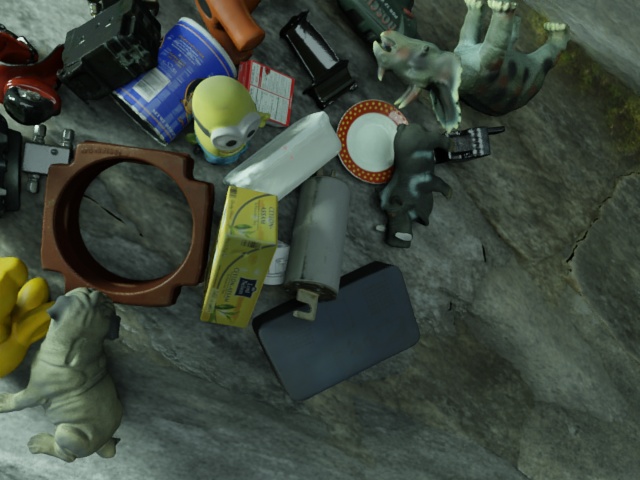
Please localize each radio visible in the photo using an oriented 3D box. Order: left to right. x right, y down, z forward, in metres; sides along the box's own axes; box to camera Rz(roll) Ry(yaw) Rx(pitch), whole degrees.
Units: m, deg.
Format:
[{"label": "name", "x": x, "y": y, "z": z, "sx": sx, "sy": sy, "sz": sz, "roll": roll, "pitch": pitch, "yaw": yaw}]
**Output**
[{"label": "radio", "x": 0.028, "y": 0.134, "z": 0.805, "sx": 0.230, "sy": 0.073, "sz": 0.131, "roll": -23, "pitch": 97, "yaw": -12}]

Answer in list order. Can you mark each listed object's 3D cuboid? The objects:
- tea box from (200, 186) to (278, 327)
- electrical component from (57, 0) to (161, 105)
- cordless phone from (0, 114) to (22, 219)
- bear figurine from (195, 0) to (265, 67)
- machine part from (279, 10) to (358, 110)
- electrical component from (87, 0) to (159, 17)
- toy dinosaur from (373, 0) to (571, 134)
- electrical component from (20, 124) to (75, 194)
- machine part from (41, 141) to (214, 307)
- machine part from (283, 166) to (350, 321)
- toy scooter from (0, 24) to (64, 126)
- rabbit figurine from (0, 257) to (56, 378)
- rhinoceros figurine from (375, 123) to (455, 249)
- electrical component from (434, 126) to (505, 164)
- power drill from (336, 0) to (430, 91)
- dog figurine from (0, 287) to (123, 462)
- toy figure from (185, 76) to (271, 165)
[{"label": "tea box", "x": -0.108, "y": 0.026, "z": 0.709, "sx": 0.068, "sy": 0.169, "sz": 0.098, "roll": 11, "pitch": 44, "yaw": -14}, {"label": "electrical component", "x": -0.264, "y": -0.248, "z": 0.681, "sx": 0.115, "sy": 0.134, "sz": 0.058, "roll": -24, "pitch": 138, "yaw": 11}, {"label": "cordless phone", "x": -0.413, "y": -0.092, "z": 0.626, "sx": 0.089, "sy": 0.184, "sz": 0.146, "roll": 2, "pitch": 90, "yaw": -20}, {"label": "bear figurine", "x": -0.072, "y": -0.351, "z": 0.754, "sx": 0.196, "sy": 0.120, "sz": 0.131, "roll": -34, "pitch": 103, "yaw": -18}, {"label": "machine part", "x": -0.007, "y": -0.271, "z": 0.810, "sx": 0.084, "sy": 0.039, "sz": 0.138, "roll": -33, "pitch": 100, "yaw": -7}, {"label": "electrical component", "x": -0.274, "y": -0.334, "z": 0.735, "sx": 0.102, "sy": 0.045, "sz": 0.078, "roll": -6, "pitch": 69, "yaw": -17}, {"label": "toy dinosaur", "x": 0.273, "y": -0.258, "z": 0.832, "sx": 0.405, "sy": 0.131, "sz": 0.192, "roll": -2, "pitch": 119, "yaw": -37}, {"label": "electrical component", "x": -0.364, "y": -0.106, "z": 0.722, "sx": 0.063, "sy": 0.021, "sz": 0.094, "roll": 9, "pitch": 88, "yaw": -16}, {"label": "machine part", "x": -0.245, "y": -0.021, "z": 0.704, "sx": 0.201, "sy": 0.087, "sz": 0.200, "roll": 7, "pitch": 96, "yaw": -4}, {"label": "machine part", "x": -0.002, "y": -0.002, "z": 0.762, "sx": 0.079, "sy": 0.079, "sz": 0.243, "roll": 15, "pitch": 62, "yaw": -15}, {"label": "toy scooter", "x": -0.385, "y": -0.225, "z": 0.683, "sx": 0.184, "sy": 0.075, "sz": 0.135, "roll": 33, "pitch": 49, "yaw": 3}, {"label": "rabbit figurine", "x": -0.409, "y": 0.099, "z": 0.664, "sx": 0.162, "sy": 0.122, "sz": 0.173, "roll": -28, "pitch": 137, "yaw": -38}, {"label": "rhinoceros figurine", "x": 0.139, "y": -0.080, "z": 0.815, "sx": 0.112, "sy": 0.073, "sz": 0.190, "roll": -6, "pitch": 111, "yaw": -33}, {"label": "electrical component", "x": 0.238, "y": -0.152, "z": 0.860, "sx": 0.119, "sy": 0.075, "sz": 0.047, "roll": -8, "pitch": 93, "yaw": -18}, {"label": "power drill", "x": 0.140, "y": -0.376, "z": 0.833, "sx": 0.232, "sy": 0.086, "sz": 0.207, "roll": 32, "pitch": 89, "yaw": -21}, {"label": "dog figurine", "x": -0.279, "y": 0.166, "z": 0.653, "sx": 0.172, "sy": 0.121, "sz": 0.190, "roll": 39, "pitch": 116, "yaw": -14}, {"label": "toy figure", "x": -0.131, "y": -0.148, "z": 0.704, "sx": 0.089, "sy": 0.180, "sz": 0.082, "roll": 39, "pitch": 79, "yaw": -10}]
